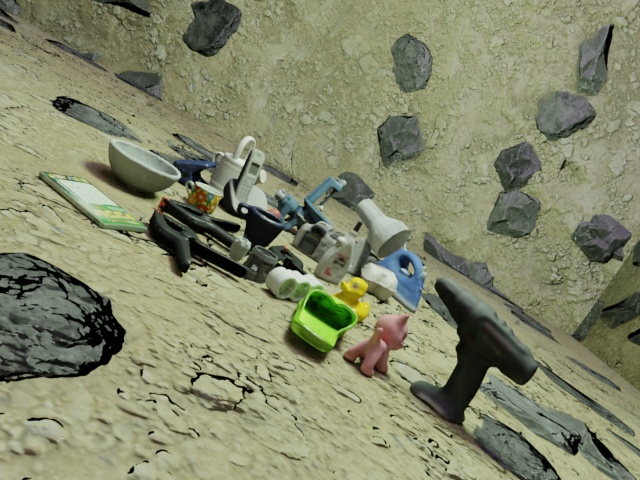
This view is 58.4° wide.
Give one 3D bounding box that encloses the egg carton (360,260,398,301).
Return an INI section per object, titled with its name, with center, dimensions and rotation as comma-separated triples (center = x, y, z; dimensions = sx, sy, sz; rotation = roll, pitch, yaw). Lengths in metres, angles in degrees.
[egg carton]
center = 0.163, 0.113, 1.629
dimensions = 0.107, 0.069, 0.150
rotation = 30, 10, -5

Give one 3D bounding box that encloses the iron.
[iron]
center = 0.270, 0.109, 1.756
dimensions = 0.119, 0.141, 0.257
rotation = 26, 11, -25

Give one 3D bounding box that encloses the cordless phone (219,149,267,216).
[cordless phone]
center = -0.181, -0.152, 1.584
dimensions = 0.093, 0.185, 0.148
rotation = 37, 12, 33

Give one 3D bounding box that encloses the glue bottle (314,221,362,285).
[glue bottle]
center = 0.058, 0.027, 1.442
dimensions = 0.078, 0.173, 0.037
rotation = 24, 12, -34

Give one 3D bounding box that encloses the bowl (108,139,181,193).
[bowl]
center = -0.398, -0.152, 1.266
dimensions = 0.167, 0.074, 0.167
rotation = 30, 10, -5

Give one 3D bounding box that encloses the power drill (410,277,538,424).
[power drill]
center = 0.256, 0.208, 1.028
dimensions = 0.229, 0.208, 0.076
rotation = 35, 11, 22

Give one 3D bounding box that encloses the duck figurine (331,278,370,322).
[duck figurine]
center = 0.074, 0.125, 1.257
dimensions = 0.105, 0.086, 0.077
rotation = 25, 11, -30

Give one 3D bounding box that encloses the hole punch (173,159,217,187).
[hole punch]
center = -0.350, -0.196, 1.580
dimensions = 0.101, 0.091, 0.108
rotation = 30, 10, -2

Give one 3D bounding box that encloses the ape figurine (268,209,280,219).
[ape figurine]
center = -0.133, -0.038, 1.435
dimensions = 0.076, 0.092, 0.077
rotation = 23, 12, -38

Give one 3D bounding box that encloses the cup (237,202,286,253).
[cup]
center = -0.150, -0.024, 1.306
dimensions = 0.118, 0.095, 0.091
rotation = 30, 10, -5

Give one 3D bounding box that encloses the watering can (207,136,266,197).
[watering can]
center = -0.239, -0.215, 1.700
dimensions = 0.173, 0.194, 0.101
rotation = 30, 10, -7

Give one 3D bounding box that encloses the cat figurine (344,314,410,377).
[cat figurine]
center = 0.115, 0.176, 1.032
dimensions = 0.067, 0.117, 0.128
rotation = 35, 11, 25

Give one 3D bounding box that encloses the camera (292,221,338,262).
[camera]
center = 0.015, 0.006, 1.631
dimensions = 0.143, 0.101, 0.137
rotation = 33, 10, 12

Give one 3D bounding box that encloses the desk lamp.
[desk lamp]
center = 0.135, -0.001, 1.689
dimensions = 0.202, 0.213, 0.118
rotation = 36, 11, 30

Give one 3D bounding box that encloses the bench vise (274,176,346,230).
[bench vise]
center = -0.025, -0.110, 1.737
dimensions = 0.208, 0.219, 0.121
rotation = 23, 12, -38
